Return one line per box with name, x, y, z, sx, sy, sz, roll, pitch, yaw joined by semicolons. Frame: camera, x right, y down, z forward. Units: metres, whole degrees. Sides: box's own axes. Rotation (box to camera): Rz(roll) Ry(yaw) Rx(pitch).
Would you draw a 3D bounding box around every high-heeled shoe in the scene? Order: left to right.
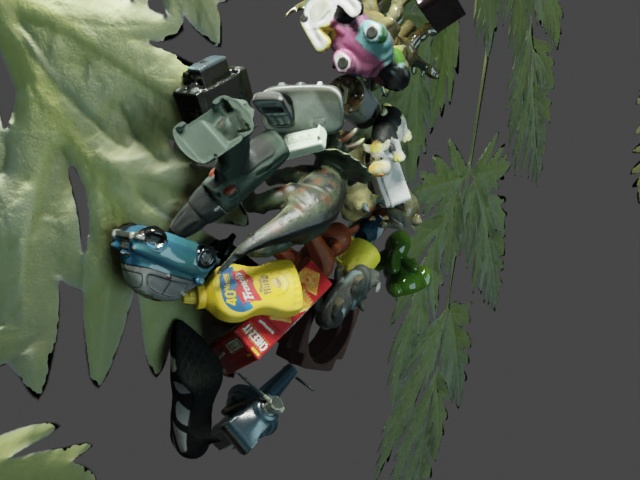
high-heeled shoe;-0.241;0.266;0.953;0.086;0.145;0.248;-14;86;-48

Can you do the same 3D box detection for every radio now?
radio;0.217;-0.552;1.113;0.131;0.073;0.229;17;51;-57

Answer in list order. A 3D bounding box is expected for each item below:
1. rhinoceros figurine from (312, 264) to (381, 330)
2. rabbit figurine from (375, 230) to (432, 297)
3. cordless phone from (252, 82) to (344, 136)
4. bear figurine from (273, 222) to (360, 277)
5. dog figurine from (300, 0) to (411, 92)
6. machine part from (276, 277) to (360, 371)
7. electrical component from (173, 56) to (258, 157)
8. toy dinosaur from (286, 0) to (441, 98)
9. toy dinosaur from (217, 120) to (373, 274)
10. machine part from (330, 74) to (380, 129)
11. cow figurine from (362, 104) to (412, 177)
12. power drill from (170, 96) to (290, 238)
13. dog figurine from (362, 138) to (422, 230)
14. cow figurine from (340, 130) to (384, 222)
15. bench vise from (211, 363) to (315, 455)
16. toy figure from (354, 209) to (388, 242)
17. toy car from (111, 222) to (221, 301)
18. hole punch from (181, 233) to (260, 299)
rhinoceros figurine;0.063;0.114;1.134;0.190;0.073;0.111;-41;132;-38
rabbit figurine;0.206;0.061;1.458;0.159;0.121;0.170;-16;98;-44
cordless phone;-0.035;-0.228;0.897;0.184;0.147;0.088;-39;130;-83
bear figurine;0.000;0.000;1.121;0.132;0.120;0.196;51;34;-14
dog figurine;0.082;-0.358;0.988;0.108;0.191;0.219;-45;165;23
machine part;-0.005;0.184;1.207;0.200;0.087;0.201;27;80;-56
electrical component;-0.162;-0.215;0.843;0.115;0.058;0.134;-46;138;-36
toy dinosaur;0.115;-0.414;1.112;0.471;0.105;0.198;15;96;-45
toy dinosaur;-0.022;-0.069;0.940;0.131;0.192;0.405;63;29;-33
machine part;0.072;-0.276;1.088;0.243;0.079;0.079;-8;111;-72
cow figurine;0.133;-0.204;1.092;0.098;0.068;0.167;67;33;-36
power drill;-0.149;-0.103;0.797;0.232;0.086;0.207;-38;159;-11
dog figurine;0.170;-0.134;1.252;0.121;0.173;0.190;-47;146;-49
cow figurine;0.068;-0.132;1.140;0.085;0.127;0.194;-26;122;-43
bench vise;-0.111;0.310;1.039;0.240;0.129;0.223;-38;166;-50
toy figure;0.142;-0.041;1.348;0.154;0.058;0.064;-38;172;-42
toy car;-0.234;0.039;0.797;0.161;0.109;0.103;25;76;-53
hole punch;-0.172;0.070;0.939;0.115;0.092;0.142;42;69;-20
